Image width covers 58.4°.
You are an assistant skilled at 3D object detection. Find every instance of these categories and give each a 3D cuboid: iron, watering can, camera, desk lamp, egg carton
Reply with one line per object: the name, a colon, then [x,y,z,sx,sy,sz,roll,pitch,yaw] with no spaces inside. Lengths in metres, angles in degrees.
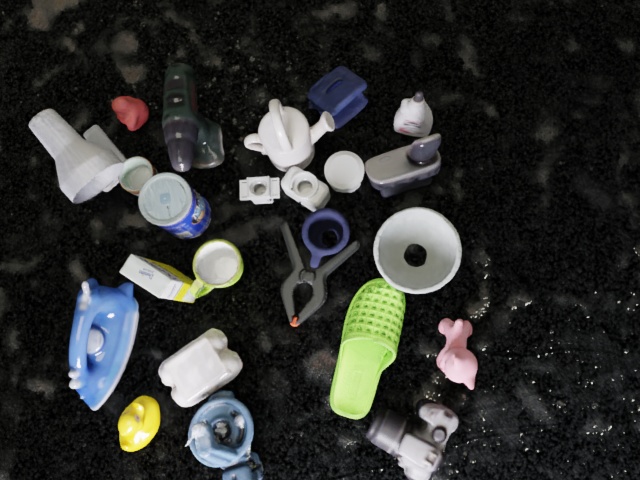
iron: [-0.438,0.200,1.098,0.118,0.141,0.258,4,80,6]
watering can: [-0.062,-0.212,1.118,0.173,0.194,0.101,-33,78,-2]
camera: [0.163,0.350,1.041,0.136,0.101,0.143,27,83,9]
desk lamp: [-0.468,-0.161,1.132,0.118,0.213,0.203,-41,79,-3]
egg carton: [-0.230,0.249,1.108,0.150,0.069,0.107,-36,78,-2]

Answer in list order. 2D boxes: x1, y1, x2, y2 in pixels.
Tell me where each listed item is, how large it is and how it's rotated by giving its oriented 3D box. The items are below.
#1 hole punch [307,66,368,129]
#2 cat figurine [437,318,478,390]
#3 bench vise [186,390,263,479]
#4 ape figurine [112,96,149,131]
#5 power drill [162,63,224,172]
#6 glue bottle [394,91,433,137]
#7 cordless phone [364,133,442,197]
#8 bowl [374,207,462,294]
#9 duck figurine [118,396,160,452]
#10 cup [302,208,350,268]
hole punch: [0.033,-0.301,1.180,0.109,0.091,0.101,-42,79,-4]
cat figurine: [0.254,0.206,1.052,0.067,0.118,0.128,3,79,6]
bench vise: [-0.157,0.369,1.003,0.121,0.220,0.207,-37,78,-3]
ape figurine: [-0.408,-0.276,1.211,0.076,0.092,0.078,-14,78,2]
power drill: [-0.252,-0.217,1.127,0.075,0.208,0.229,-10,79,3]
glue bottle: [0.185,-0.250,1.116,0.078,0.173,0.037,9,80,7]
cordless phone: [0.161,-0.157,1.095,0.147,0.185,0.094,-21,78,1]
bowl: [0.187,0.025,1.114,0.167,0.075,0.167,-1,79,5]
duck figurine: [-0.355,0.352,1.090,0.077,0.086,0.105,19,81,8]
cup: [0.010,0.004,1.122,0.091,0.095,0.118,18,81,8]
